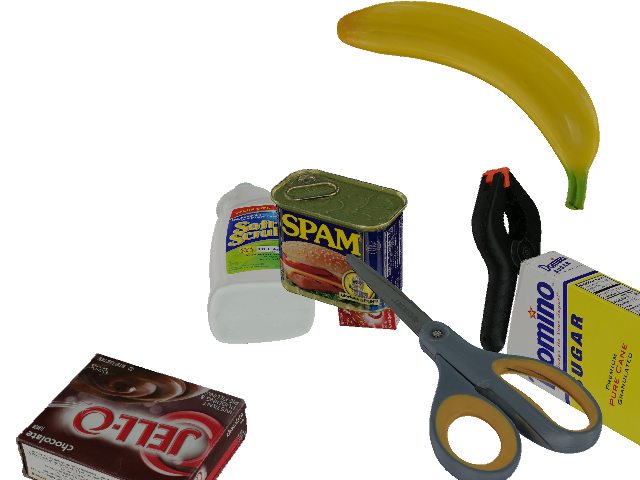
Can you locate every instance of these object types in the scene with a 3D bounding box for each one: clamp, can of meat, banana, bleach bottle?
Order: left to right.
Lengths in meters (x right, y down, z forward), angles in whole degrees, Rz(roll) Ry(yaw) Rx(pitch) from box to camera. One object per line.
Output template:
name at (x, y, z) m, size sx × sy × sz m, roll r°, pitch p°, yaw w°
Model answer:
bleach bottle at (-0.072, 0.008, 1.078) m, size 0.102 × 0.068 × 0.251 m, roll -3°, pitch 29°, yaw -9°
can of meat at (0.014, 0.002, 0.817) m, size 0.102 × 0.084 × 0.057 m, roll 16°, pitch 38°, yaw 27°
banana at (0.100, -0.103, 0.658) m, size 0.198 × 0.069 × 0.037 m, roll 39°, pitch 0°, yaw 18°
clamp at (0.175, 0.021, 0.998) m, size 0.120 × 0.171 × 0.039 m, roll -26°, pitch 7°, yaw -42°

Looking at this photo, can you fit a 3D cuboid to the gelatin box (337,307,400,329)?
gelatin box at (0.057, 0.064, 1.309) m, size 0.073 × 0.089 × 0.030 m, roll 3°, pitch 29°, yaw 18°

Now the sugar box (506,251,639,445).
sugar box at (0.210, 0.082, 0.740) m, size 0.048 × 0.093 × 0.176 m, roll -16°, pitch 30°, yaw -39°

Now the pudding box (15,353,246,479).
pudding box at (-0.115, 0.123, 0.660) m, size 0.114 × 0.039 × 0.090 m, roll 13°, pitch 34°, yaw 19°

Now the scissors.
scissors at (0.058, 0.069, 0.592) m, size 0.202 × 0.016 × 0.096 m, roll 27°, pitch 50°, yaw 37°
